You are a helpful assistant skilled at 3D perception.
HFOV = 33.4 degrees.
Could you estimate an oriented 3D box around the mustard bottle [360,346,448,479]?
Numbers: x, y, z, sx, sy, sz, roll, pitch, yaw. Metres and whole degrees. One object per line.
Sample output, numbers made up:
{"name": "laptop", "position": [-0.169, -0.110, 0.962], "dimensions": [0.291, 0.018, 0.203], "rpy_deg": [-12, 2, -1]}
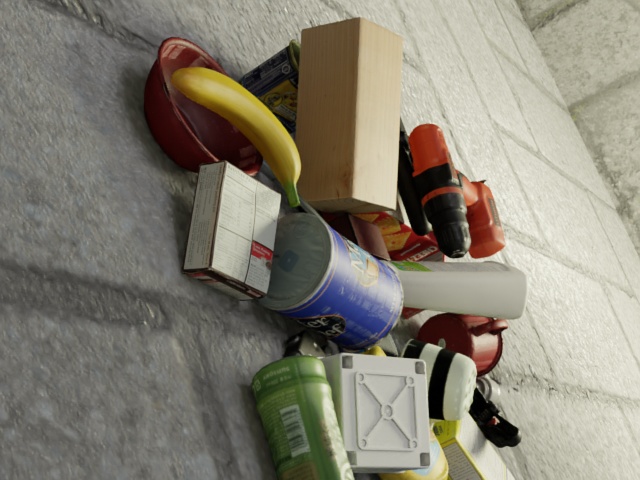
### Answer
{"name": "mustard bottle", "position": [0.083, 0.212, 1.119], "dimensions": [0.191, 0.058, 0.096], "rpy_deg": [58, 28, -6]}

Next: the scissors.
{"name": "scissors", "position": [-0.038, -0.067, 1.188], "dimensions": [0.201, 0.016, 0.096], "rpy_deg": [42, 17, -5]}

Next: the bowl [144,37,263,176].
{"name": "bowl", "position": [-0.128, -0.123, 1.081], "dimensions": [0.162, 0.055, 0.162], "rpy_deg": [45, 28, -32]}

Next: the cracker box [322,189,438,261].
{"name": "cracker box", "position": [0.067, -0.071, 1.399], "dimensions": [0.213, 0.072, 0.164], "rpy_deg": [28, 40, -53]}

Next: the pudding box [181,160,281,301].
{"name": "pudding box", "position": [-0.083, -0.008, 1.018], "dimensions": [0.089, 0.039, 0.113], "rpy_deg": [30, 58, -48]}

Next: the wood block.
{"name": "wood block", "position": [0.033, -0.139, 1.229], "dimensions": [0.090, 0.091, 0.206], "rpy_deg": [12, 78, -50]}

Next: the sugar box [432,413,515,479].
{"name": "sugar box", "position": [0.192, 0.284, 1.273], "dimensions": [0.176, 0.048, 0.093], "rpy_deg": [58, 20, -14]}

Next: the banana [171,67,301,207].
{"name": "banana", "position": [-0.074, -0.117, 1.064], "dimensions": [0.197, 0.037, 0.069], "rpy_deg": [44, 27, -33]}

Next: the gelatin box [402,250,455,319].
{"name": "gelatin box", "position": [0.138, 0.056, 1.390], "dimensions": [0.030, 0.073, 0.089], "rpy_deg": [51, 25, -21]}

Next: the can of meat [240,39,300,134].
{"name": "can of meat", "position": [-0.035, -0.183, 1.301], "dimensions": [0.102, 0.084, 0.057], "rpy_deg": [35, 34, -44]}

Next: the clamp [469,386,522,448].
{"name": "clamp", "position": [0.200, 0.211, 1.328], "dimensions": [0.120, 0.039, 0.171], "rpy_deg": [55, -5, 15]}

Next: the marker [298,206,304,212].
{"name": "marker", "position": [-0.008, 0.001, 1.226], "dimensions": [0.020, 0.020, 0.121], "rpy_deg": [34, 34, -45]}

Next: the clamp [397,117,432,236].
{"name": "clamp", "position": [0.103, -0.119, 1.385], "dimensions": [0.210, 0.036, 0.164], "rpy_deg": [63, 20, -9]}

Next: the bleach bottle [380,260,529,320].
{"name": "bleach bottle", "position": [0.119, 0.054, 1.266], "dimensions": [0.250, 0.103, 0.068], "rpy_deg": [5, 95, -25]}

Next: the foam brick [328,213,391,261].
{"name": "foam brick", "position": [0.039, 0.008, 1.271], "dimensions": [0.078, 0.053, 0.051], "rpy_deg": [21, 45, -56]}

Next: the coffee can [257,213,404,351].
{"name": "coffee can", "position": [0.008, 0.045, 1.102], "dimensions": [0.140, 0.103, 0.103], "rpy_deg": [33, 35, -47]}

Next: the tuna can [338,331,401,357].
{"name": "tuna can", "position": [0.055, 0.121, 1.199], "dimensions": [0.086, 0.034, 0.086], "rpy_deg": [45, 28, -32]}

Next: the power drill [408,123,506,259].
{"name": "power drill", "position": [0.179, -0.039, 1.364], "dimensions": [0.187, 0.057, 0.184], "rpy_deg": [37, 38, -57]}

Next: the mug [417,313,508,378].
{"name": "mug", "position": [0.184, 0.128, 1.355], "dimensions": [0.081, 0.117, 0.093], "rpy_deg": [3, 65, -57]}
